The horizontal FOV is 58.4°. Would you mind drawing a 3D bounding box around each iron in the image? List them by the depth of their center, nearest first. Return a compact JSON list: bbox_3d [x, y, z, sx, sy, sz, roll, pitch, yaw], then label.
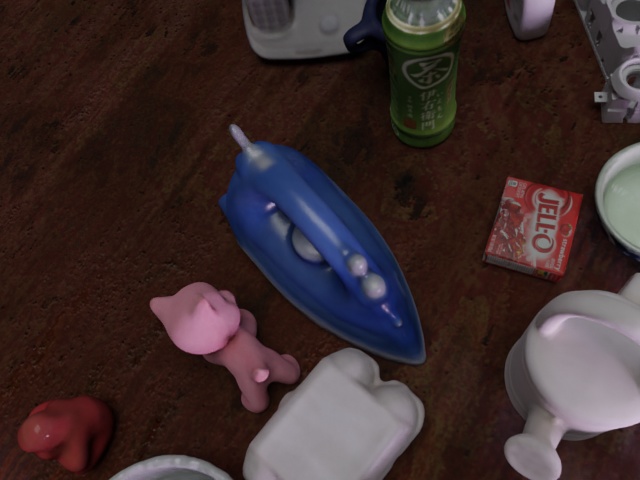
[{"bbox_3d":[0.005,0.002,0.520,0.119,0.142,0.257,-41,67,-9],"label":"iron"}]

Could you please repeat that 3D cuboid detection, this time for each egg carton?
[{"bbox_3d":[0.010,0.169,0.487,0.107,0.069,0.150,36,77,21],"label":"egg carton"}]

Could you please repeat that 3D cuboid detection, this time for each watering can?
[{"bbox_3d":[0.197,0.095,0.419,0.100,0.194,0.173,12,70,15],"label":"watering can"}]

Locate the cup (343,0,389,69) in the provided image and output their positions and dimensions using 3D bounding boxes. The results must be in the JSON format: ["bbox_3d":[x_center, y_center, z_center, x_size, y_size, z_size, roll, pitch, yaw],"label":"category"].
[{"bbox_3d":[0.085,-0.215,0.625,0.118,0.095,0.091,-24,65,-1],"label":"cup"}]

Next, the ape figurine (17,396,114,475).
[{"bbox_3d":[-0.234,0.173,0.514,0.076,0.092,0.077,-33,66,-5],"label":"ape figurine"}]

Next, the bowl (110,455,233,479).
[{"bbox_3d":[-0.115,0.264,0.464,0.167,0.075,0.167,-3,67,8],"label":"bowl"}]

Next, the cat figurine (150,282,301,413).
[{"bbox_3d":[-0.087,0.087,0.512,0.127,0.118,0.067,40,78,22],"label":"cat figurine"}]

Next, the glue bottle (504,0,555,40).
[{"bbox_3d":[0.224,-0.294,0.593,0.037,0.173,0.078,-12,65,4],"label":"glue bottle"}]

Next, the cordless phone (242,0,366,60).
[{"bbox_3d":[-0.024,-0.288,0.625,0.147,0.185,0.094,-3,66,8],"label":"cordless phone"}]
